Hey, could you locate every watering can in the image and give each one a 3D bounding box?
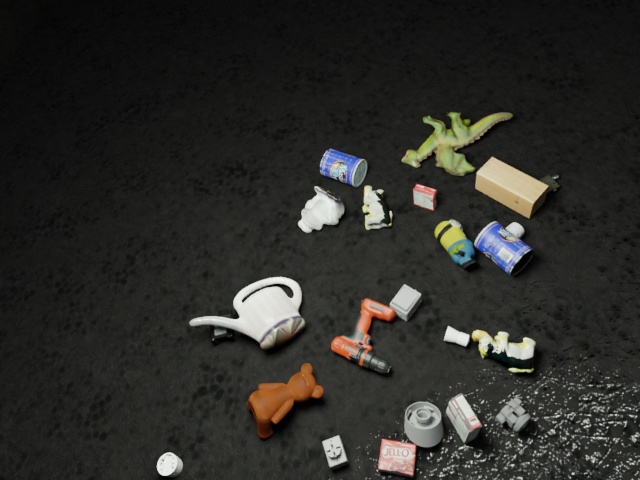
[{"bbox_3d":[-0.193,0.237,1.546,0.351,0.101,0.228,-26,54,-24],"label":"watering can"}]

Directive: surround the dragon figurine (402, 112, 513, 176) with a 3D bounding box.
[{"bbox_3d":[0.496,-0.337,1.845,0.410,0.120,0.246,-5,72,10],"label":"dragon figurine"}]

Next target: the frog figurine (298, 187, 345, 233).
[{"bbox_3d":[0.005,-0.089,1.769,0.138,0.123,0.158,31,103,19],"label":"frog figurine"}]
